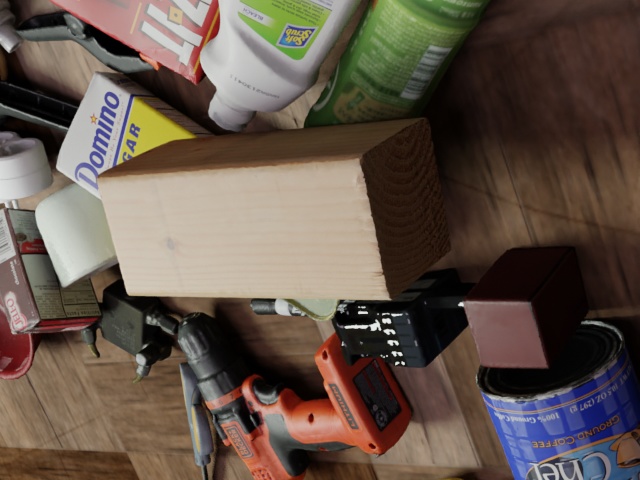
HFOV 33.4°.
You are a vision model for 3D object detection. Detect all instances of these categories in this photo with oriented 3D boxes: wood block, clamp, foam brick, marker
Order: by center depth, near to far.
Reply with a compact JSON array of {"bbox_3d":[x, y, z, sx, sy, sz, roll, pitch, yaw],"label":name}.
[{"bbox_3d":[-0.032,-0.019,0.690,0.206,0.090,0.091,-1,110,34],"label":"wood block"},{"bbox_3d":[0.139,0.045,0.717,0.051,0.078,0.053,-3,114,37],"label":"foam brick"},{"bbox_3d":[-0.190,-0.188,0.846,0.172,0.039,0.120,21,150,23],"label":"clamp"},{"bbox_3d":[-0.006,0.054,0.869,0.121,0.020,0.020,0,116,33],"label":"marker"},{"bbox_3d":[-0.308,-0.146,0.943,0.210,0.036,0.164,2,144,43],"label":"clamp"}]

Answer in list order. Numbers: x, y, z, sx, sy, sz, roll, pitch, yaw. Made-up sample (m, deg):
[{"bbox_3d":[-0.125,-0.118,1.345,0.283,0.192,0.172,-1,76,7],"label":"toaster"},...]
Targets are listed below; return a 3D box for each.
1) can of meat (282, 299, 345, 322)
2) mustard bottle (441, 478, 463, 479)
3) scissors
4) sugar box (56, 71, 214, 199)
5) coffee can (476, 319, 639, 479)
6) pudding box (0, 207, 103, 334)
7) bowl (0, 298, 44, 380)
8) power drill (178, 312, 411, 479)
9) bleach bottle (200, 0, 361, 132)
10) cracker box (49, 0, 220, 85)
[{"bbox_3d":[-0.005,0.001,0.796,0.102,0.083,0.057,31,131,19],"label":"can of meat"},{"bbox_3d":[0.066,0.261,0.917,0.192,0.058,0.096,-23,104,43],"label":"mustard bottle"},{"bbox_3d":[-0.110,0.211,1.020,0.096,0.016,0.202,-124,25,-61],"label":"scissors"},{"bbox_3d":[-0.125,-0.055,0.860,0.176,0.048,0.093,32,107,16],"label":"sugar box"},{"bbox_3d":[0.178,0.140,0.727,0.103,0.102,0.140,-10,109,41],"label":"coffee can"},{"bbox_3d":[-0.254,0.028,0.975,0.039,0.089,0.113,-24,77,23],"label":"pudding box"},{"bbox_3d":[-0.337,0.063,1.108,0.162,0.055,0.162,19,126,28],"label":"bowl"},{"bbox_3d":[-0.026,0.127,0.911,0.188,0.057,0.184,-22,102,45],"label":"power drill"},{"bbox_3d":[-0.019,-0.172,0.653,0.102,0.068,0.251,27,128,-6],"label":"bleach bottle"},{"bbox_3d":[-0.140,-0.230,0.736,0.213,0.072,0.164,30,133,0],"label":"cracker box"}]
